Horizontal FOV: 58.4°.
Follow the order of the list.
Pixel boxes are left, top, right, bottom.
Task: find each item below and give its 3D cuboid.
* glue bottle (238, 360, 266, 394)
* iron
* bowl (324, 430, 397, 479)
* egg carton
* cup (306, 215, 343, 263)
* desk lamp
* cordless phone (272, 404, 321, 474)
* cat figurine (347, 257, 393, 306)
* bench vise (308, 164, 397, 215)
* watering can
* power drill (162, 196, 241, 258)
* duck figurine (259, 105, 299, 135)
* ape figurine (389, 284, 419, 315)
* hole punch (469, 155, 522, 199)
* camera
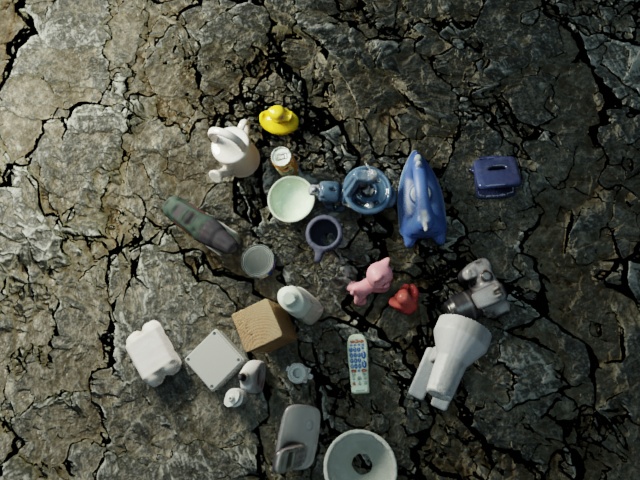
[{"bbox_3d":[-0.163,0.319,1.331,0.037,0.173,0.078,0,78,8],"label":"glue bottle"},{"bbox_3d":[0.242,-0.118,1.385,0.118,0.141,0.258,-6,77,7],"label":"iron"},{"bbox_3d":[0.094,0.516,1.306,0.167,0.075,0.167,-2,78,7],"label":"bowl"},{"bbox_3d":[-0.413,0.283,1.425,0.107,0.069,0.150,-35,76,-1],"label":"egg carton"},{"bbox_3d":[0.013,0.005,1.414,0.091,0.095,0.118,12,80,10],"label":"cup"},{"bbox_3d":[0.283,0.273,1.260,0.117,0.214,0.203,23,82,12],"label":"desk lamp"},{"bbox_3d":[-0.060,0.447,1.284,0.094,0.185,0.148,5,79,9],"label":"cordless phone"},{"bbox_3d":[0.124,0.099,1.367,0.128,0.118,0.067,-32,76,0],"label":"cat figurine"},{"bbox_3d":[0.077,-0.114,1.366,0.207,0.220,0.121,-16,76,4],"label":"bench vise"},{"bbox_3d":[-0.222,-0.226,1.442,0.100,0.194,0.173,0,78,8],"label":"watering can"},{"bbox_3d":[-0.268,-0.020,1.398,0.229,0.208,0.076,32,84,13],"label":"power drill"},{"bbox_3d":[-0.113,-0.325,1.504,0.104,0.086,0.077,9,79,9],"label":"duck figurine"},{"bbox_3d":[0.201,0.139,1.362,0.077,0.092,0.076,-15,76,4],"label":"ape figurine"},{"bbox_3d":[0.427,-0.160,1.395,0.108,0.091,0.101,-5,78,7],"label":"hole punch"},{"bbox_3d":[0.357,0.130,1.339,0.137,0.101,0.143,-25,76,2],"label":"camera"}]
